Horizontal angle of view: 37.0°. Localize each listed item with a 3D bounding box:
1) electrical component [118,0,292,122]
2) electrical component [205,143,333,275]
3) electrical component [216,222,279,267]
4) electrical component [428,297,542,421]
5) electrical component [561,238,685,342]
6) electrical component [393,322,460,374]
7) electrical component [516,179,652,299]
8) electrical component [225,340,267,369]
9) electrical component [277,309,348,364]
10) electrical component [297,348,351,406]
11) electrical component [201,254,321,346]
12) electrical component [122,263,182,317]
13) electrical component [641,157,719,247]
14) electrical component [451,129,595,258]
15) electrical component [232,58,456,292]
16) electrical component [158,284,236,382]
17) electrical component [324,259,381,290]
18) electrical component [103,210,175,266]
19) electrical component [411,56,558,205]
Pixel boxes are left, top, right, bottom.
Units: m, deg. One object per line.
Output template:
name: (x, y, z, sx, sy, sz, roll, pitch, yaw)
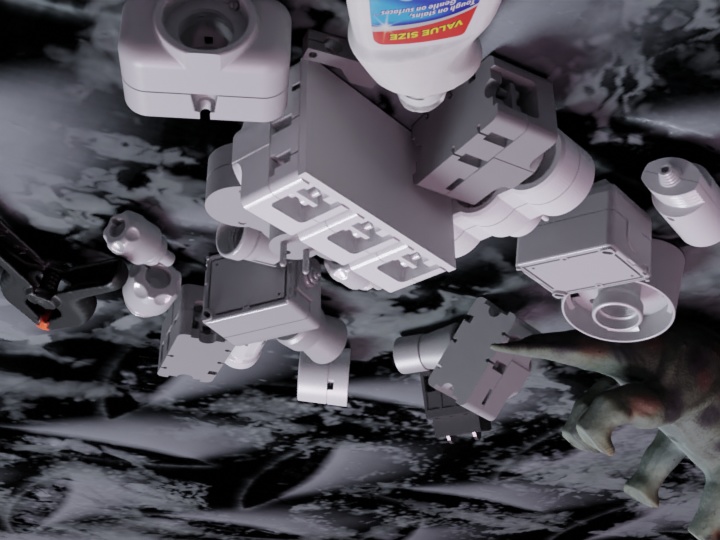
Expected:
electrical component: (-0.088, -0.125, 0.615, 0.095, 0.053, 0.059, 2, 151, -5)
electrical component: (-0.045, -0.032, 0.761, 0.138, 0.073, 0.052, 19, 145, -31)
electrical component: (-0.079, -0.024, 0.812, 0.046, 0.040, 0.040, 17, 147, -39)
electrical component: (0.112, 0.079, 0.939, 0.056, 0.089, 0.050, 32, 179, -44)
electrical component: (0.214, 0.014, 0.882, 0.099, 0.064, 0.099, 10, 145, 7)
electrical component: (0.064, 0.075, 0.988, 0.065, 0.044, 0.044, -11, 149, 27)
electrical component: (0.161, -0.022, 0.802, 0.096, 0.061, 0.062, -14, 148, 39)
electrical component: (-0.103, 0.061, 0.961, 0.040, 0.040, 0.046, 11, 143, -20)
electrical component: (-0.044, 0.052, 0.941, 0.045, 0.045, 0.055, -20, 145, 30)
electrical component: (-0.034, 0.100, 1.018, 0.047, 0.055, 0.055, 4, 151, -1)
electrical component: (-0.070, 0.018, 0.861, 0.096, 0.061, 0.061, -14, 148, 22)
electrical component: (-0.173, 0.018, 0.880, 0.043, 0.043, 0.062, 12, 150, -22)
electrical component: (0.231, -0.052, 0.760, 0.043, 0.043, 0.081, -19, 146, 30)
electrical component: (0.104, -0.047, 0.758, 0.138, 0.052, 0.074, -23, 143, 35)
electrical component: (-0.008, -0.056, 0.702, 0.062, 0.089, 0.150, -23, 144, 34)
electrical component: (-0.140, 0.052, 0.926, 0.050, 0.055, 0.089, 10, 149, -18)
electrical component: (0.000, 0.000, 0.859, 0.035, 0.035, 0.061, -18, 149, 28)
electrical component: (-0.165, -0.020, 0.822, 0.035, 0.035, 0.061, -16, 149, 26)
electrical component: (0.082, -0.086, 0.690, 0.056, 0.050, 0.089, 17, 147, -27)
